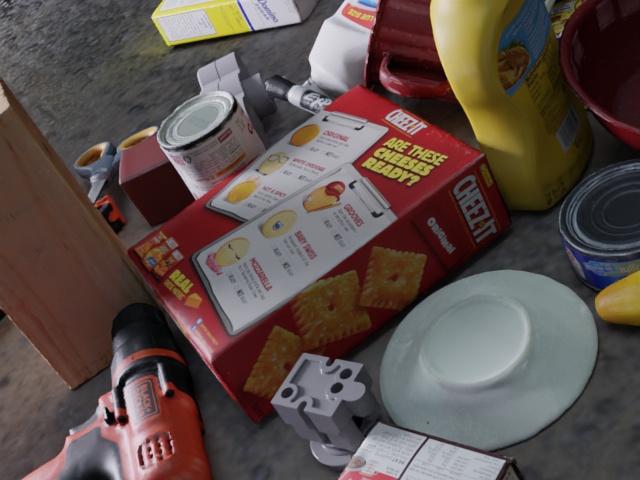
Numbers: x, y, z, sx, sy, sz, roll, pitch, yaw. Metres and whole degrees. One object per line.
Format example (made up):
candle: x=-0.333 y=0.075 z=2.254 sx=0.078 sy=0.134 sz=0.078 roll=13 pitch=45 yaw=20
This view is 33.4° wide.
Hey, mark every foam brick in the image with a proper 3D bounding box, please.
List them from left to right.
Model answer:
foam brick: x=-0.122 y=-0.058 z=0.895 sx=0.078 sy=0.053 sz=0.051 roll=-25 pitch=36 yaw=7

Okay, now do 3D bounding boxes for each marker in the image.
marker: x=0.003 y=-0.108 z=0.862 sx=0.121 sy=0.020 sz=0.020 roll=27 pitch=62 yaw=30

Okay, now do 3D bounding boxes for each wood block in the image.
wood block: x=-0.204 y=-0.006 z=0.757 sx=0.090 sy=0.206 sz=0.091 roll=-34 pitch=35 yaw=-5

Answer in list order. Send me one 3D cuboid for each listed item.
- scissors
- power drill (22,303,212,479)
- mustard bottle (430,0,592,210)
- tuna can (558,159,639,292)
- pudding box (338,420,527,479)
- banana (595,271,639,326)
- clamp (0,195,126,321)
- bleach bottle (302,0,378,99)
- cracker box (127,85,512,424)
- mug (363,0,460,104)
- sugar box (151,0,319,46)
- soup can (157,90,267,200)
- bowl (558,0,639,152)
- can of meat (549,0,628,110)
scissors: x=-0.174 y=-0.063 z=0.936 sx=0.096 sy=0.016 sz=0.202 roll=-27 pitch=22 yaw=-7
power drill: x=-0.166 y=0.133 z=0.689 sx=0.187 sy=0.057 sz=0.184 roll=-30 pitch=35 yaw=2
mustard bottle: x=0.115 y=-0.116 z=0.671 sx=0.058 sy=0.191 sz=0.096 roll=3 pitch=47 yaw=38
tuna can: x=0.185 y=-0.009 z=0.627 sx=0.086 sy=0.033 sz=0.086 roll=-20 pitch=36 yaw=15
pudding box: x=0.041 y=0.151 z=0.533 sx=0.090 sy=0.039 sz=0.113 roll=9 pitch=53 yaw=42
banana: x=0.232 y=0.039 z=0.532 sx=0.069 sy=0.037 sz=0.198 roll=-44 pitch=37 yaw=-19
clamp: x=-0.258 y=0.034 z=0.894 sx=0.210 sy=0.036 sz=0.165 roll=-28 pitch=35 yaw=-1
bleach bottle: x=0.079 y=-0.196 z=0.866 sx=0.251 sy=0.068 sz=0.103 roll=-46 pitch=50 yaw=14
cracker box: x=-0.005 y=0.001 z=0.722 sx=0.213 sy=0.072 sz=0.164 roll=-36 pitch=36 yaw=-9
mug: x=0.080 y=-0.140 z=0.781 sx=0.081 sy=0.093 sz=0.117 roll=15 pitch=41 yaw=8
sugar box: x=-0.080 y=-0.255 z=1.111 sx=0.176 sy=0.048 sz=0.093 roll=0 pitch=45 yaw=31
soup can: x=-0.070 y=-0.054 z=0.808 sx=0.068 sy=0.102 sz=0.068 roll=-20 pitch=36 yaw=15
bowl: x=0.230 y=-0.100 z=0.664 sx=0.162 sy=0.055 sz=0.162 roll=-6 pitch=50 yaw=7
can of meat: x=0.177 y=-0.139 z=0.772 sx=0.102 sy=0.057 sz=0.083 roll=-8 pitch=39 yaw=28
